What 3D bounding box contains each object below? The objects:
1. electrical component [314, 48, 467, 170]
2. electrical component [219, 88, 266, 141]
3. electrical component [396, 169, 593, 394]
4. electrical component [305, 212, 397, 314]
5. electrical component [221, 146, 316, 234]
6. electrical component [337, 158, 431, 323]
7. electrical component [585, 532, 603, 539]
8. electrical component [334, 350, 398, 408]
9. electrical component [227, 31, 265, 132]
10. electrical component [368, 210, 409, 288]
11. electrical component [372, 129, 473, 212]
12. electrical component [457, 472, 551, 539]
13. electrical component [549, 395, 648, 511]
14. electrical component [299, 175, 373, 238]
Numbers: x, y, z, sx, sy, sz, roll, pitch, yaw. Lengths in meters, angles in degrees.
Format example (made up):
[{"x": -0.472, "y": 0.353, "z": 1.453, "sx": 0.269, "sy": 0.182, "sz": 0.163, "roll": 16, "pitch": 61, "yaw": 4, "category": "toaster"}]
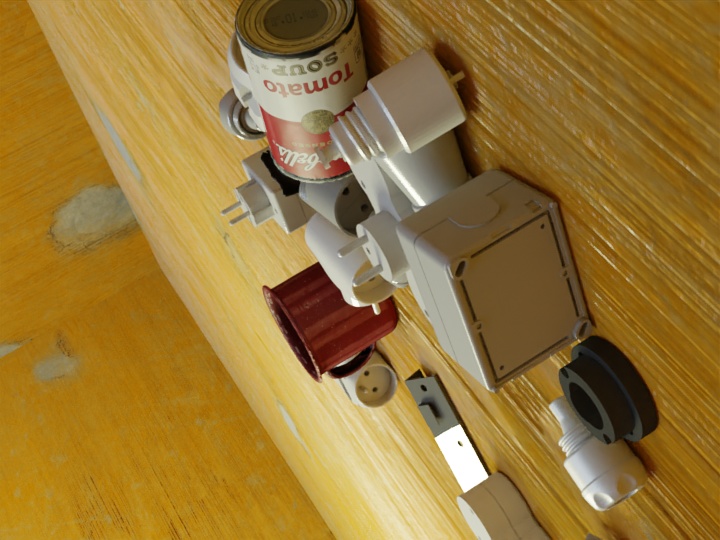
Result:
[{"x": 0.014, "y": -0.073, "z": 0.515, "sx": 0.040, "sy": 0.078, "sz": 0.040, "roll": 59, "pitch": -177, "yaw": -5, "category": "electrical component"}, {"x": -0.086, "y": -0.124, "z": 0.862, "sx": 0.062, "sy": 0.043, "sz": 0.043, "roll": 34, "pitch": 152, "yaw": 61, "category": "electrical component"}, {"x": 0.065, "y": 0.008, "z": 0.524, "sx": 0.061, "sy": 0.062, "sz": 0.096, "roll": 41, "pitch": 158, "yaw": 55, "category": "electrical component"}, {"x": 0.000, "y": 0.000, "z": 0.806, "sx": 0.077, "sy": 0.044, "sz": 0.079, "roll": 47, "pitch": 162, "yaw": 47, "category": "electrical component"}, {"x": -0.081, "y": -0.061, "z": 0.908, "sx": 0.065, "sy": 0.077, "sz": 0.047, "roll": 46, "pitch": 161, "yaw": 48, "category": "electrical component"}, {"x": 0.023, "y": -0.018, "z": 0.603, "sx": 0.138, "sy": 0.074, "sz": 0.052, "roll": 63, "pitch": 167, "yaw": -16, "category": "electrical component"}, {"x": 0.143, "y": 0.209, "z": 0.661, "sx": 0.064, "sy": 0.081, "sz": 0.042, "roll": 32, "pitch": 173, "yaw": -10, "category": "electrical component"}, {"x": -0.005, "y": 0.086, "z": 1.030, "sx": 0.079, "sy": 0.043, "sz": 0.077, "roll": 64, "pitch": 167, "yaw": -19, "category": "electrical component"}, {"x": -0.053, "y": -0.129, "z": 0.688, "sx": 0.078, "sy": 0.058, "sz": 0.057, "roll": 55, "pitch": 170, "yaw": 20, "category": "electrical component"}, {"x": 0.025, "y": -0.012, "z": 0.687, "sx": 0.040, "sy": 0.040, "sz": 0.078, "roll": 54, "pitch": 166, "yaw": 26, "category": "electrical component"}, {"x": 0.040, "y": -0.044, "z": 0.554, "sx": 0.065, "sy": 0.044, "sz": 0.044, "roll": 59, "pitch": 169, "yaw": -20, "category": "electrical component"}, {"x": 0.115, "y": 0.232, "z": 0.826, "sx": 0.138, "sy": 0.074, "sz": 0.052, "roll": 56, "pitch": 167, "yaw": 15, "category": "electrical component"}, {"x": 0.122, "y": 0.094, "z": 0.566, "sx": 0.061, "sy": 0.035, "sz": 0.035, "roll": 57, "pitch": 168, "yaw": 23, "category": "electrical component"}, {"x": -0.014, "y": -0.055, "z": 0.734, "sx": 0.081, "sy": 0.043, "sz": 0.043, "roll": 40, "pitch": 157, "yaw": 58, "category": "electrical component"}]
